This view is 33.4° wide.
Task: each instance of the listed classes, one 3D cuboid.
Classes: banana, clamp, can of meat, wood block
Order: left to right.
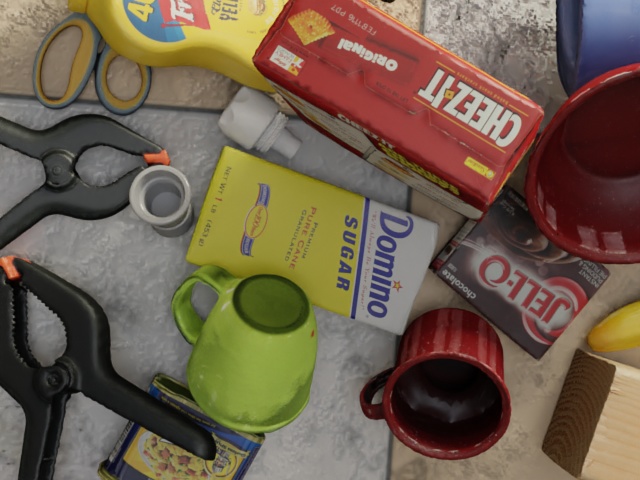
[{"bbox_3d":[-0.200,-0.060,0.791,0.171,0.039,0.120,-17,101,-8],"label":"clamp"},{"bbox_3d":[-0.192,0.111,0.777,0.164,0.036,0.210,-35,77,4],"label":"clamp"},{"bbox_3d":[-0.103,0.161,0.808,0.102,0.057,0.084,30,89,-7],"label":"can of meat"},{"bbox_3d":[0.293,0.165,0.833,0.206,0.090,0.091,19,91,-7],"label":"wood block"},{"bbox_3d":[0.314,0.073,0.854,0.197,0.037,0.069,12,91,-7],"label":"banana"}]

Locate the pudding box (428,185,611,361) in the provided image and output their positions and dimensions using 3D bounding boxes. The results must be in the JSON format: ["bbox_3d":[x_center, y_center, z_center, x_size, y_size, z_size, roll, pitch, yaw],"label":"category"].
[{"bbox_3d":[0.155,0.025,0.833,0.113,0.039,0.090,39,90,-7],"label":"pudding box"}]

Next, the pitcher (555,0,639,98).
[{"bbox_3d":[0.288,-0.173,0.738,0.243,0.149,0.145,-1,64,5],"label":"pitcher"}]

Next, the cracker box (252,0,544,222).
[{"bbox_3d":[0.057,-0.085,0.711,0.164,0.213,0.072,31,91,7],"label":"cracker box"}]

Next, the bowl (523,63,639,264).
[{"bbox_3d":[0.213,-0.061,0.714,0.162,0.055,0.162,-1,130,-2],"label":"bowl"}]

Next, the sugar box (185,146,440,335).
[{"bbox_3d":[-0.005,0.001,0.811,0.176,0.048,0.093,19,92,-6],"label":"sugar box"}]

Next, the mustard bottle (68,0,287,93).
[{"bbox_3d":[-0.102,-0.170,0.768,0.191,0.058,0.096,10,74,-13],"label":"mustard bottle"}]

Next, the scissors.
[{"bbox_3d":[-0.145,-0.181,0.799,0.096,0.016,0.202,28,91,-9],"label":"scissors"}]

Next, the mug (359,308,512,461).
[{"bbox_3d":[0.086,0.107,0.803,0.117,0.081,0.093,-19,111,18],"label":"mug"}]
